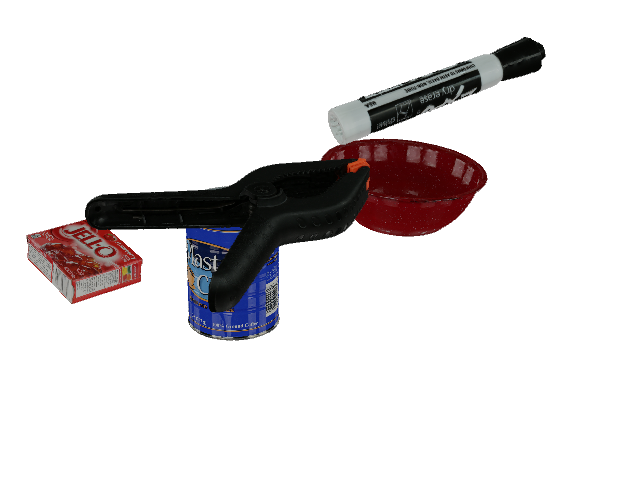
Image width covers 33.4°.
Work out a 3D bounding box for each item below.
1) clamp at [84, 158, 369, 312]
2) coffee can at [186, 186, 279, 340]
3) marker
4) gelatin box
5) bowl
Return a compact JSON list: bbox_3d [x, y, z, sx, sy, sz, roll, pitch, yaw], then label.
[{"bbox_3d":[-0.052,-0.022,0.769,0.165,0.036,0.209,25,37,36],"label":"clamp"},{"bbox_3d":[-0.095,0.023,1.164,0.103,0.140,0.103,1,23,-1],"label":"coffee can"},{"bbox_3d":[0.061,-0.077,0.541,0.121,0.020,0.020,-22,6,-16],"label":"marker"},{"bbox_3d":[-0.219,0.016,0.988,0.073,0.030,0.089,-18,40,-36],"label":"gelatin box"},{"bbox_3d":[0.079,-0.047,1.040,0.162,0.055,0.162,3,25,-2],"label":"bowl"}]
